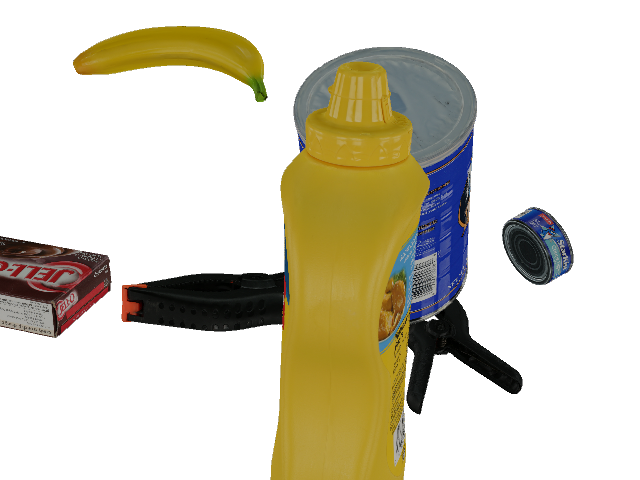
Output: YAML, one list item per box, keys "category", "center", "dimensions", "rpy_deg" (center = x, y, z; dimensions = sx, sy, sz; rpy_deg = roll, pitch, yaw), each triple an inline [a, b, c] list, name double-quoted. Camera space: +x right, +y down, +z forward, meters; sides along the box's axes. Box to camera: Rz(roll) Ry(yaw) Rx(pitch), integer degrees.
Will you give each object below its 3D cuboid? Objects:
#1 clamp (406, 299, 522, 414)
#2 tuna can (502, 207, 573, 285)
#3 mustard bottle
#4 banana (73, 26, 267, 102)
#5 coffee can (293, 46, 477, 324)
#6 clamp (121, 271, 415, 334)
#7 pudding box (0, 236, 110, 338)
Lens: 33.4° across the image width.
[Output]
- category: "clamp"
  center: [0.132, 0.103, 1.095]
  dimensions: [0.120, 0.171, 0.039]
  rpy_deg: [1, -44, -14]
- category: "tuna can"
  center: [0.247, 0.007, 1.220]
  dimensions: [0.033, 0.086, 0.086]
  rpy_deg: [-28, 10, -20]
- category: "mustard bottle"
  center: [0.012, 0.023, 0.436]
  dimensions: [0.058, 0.192, 0.096]
  rpy_deg: [8, 25, 11]
- category: "banana"
  center: [-0.132, -0.172, 0.992]
  dimensions: [0.198, 0.037, 0.069]
  rpy_deg: [9, 46, 18]
- category: "coffee can"
  center: [0.041, -0.030, 0.646]
  dimensions: [0.103, 0.102, 0.140]
  rpy_deg: [0, -42, 6]
- category: "clamp"
  center: [-0.041, 0.046, 0.802]
  dimensions: [0.209, 0.036, 0.165]
  rpy_deg: [-2, 11, -22]
- category: "pudding box"
  center: [-0.243, 0.036, 0.878]
  dimensions: [0.114, 0.039, 0.090]
  rpy_deg: [7, 24, 17]
